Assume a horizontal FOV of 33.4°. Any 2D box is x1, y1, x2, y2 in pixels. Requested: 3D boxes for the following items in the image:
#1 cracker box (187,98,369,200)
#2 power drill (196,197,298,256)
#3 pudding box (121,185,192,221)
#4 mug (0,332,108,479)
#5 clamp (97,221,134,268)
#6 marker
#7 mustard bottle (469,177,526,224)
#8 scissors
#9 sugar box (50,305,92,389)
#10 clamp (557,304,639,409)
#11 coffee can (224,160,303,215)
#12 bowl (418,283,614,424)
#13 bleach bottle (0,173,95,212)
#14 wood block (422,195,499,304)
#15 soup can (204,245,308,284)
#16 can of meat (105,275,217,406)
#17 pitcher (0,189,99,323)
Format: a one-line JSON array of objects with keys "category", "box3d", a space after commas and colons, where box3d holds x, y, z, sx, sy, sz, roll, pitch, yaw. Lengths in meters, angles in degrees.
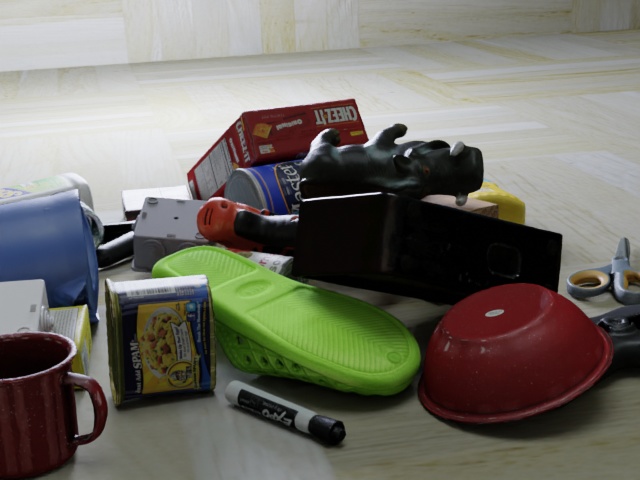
[{"category": "cracker box", "box3d": [-0.060, -0.107, 1.376, 0.163, 0.072, 0.214, -11, -12, -29]}, {"category": "power drill", "box3d": [-0.007, 0.001, 1.101, 0.188, 0.057, 0.184, 3, -9, 36]}, {"category": "pudding box", "box3d": [-0.211, -0.039, 1.387, 0.090, 0.039, 0.113, -6, 16, -10]}, {"category": "mug", "box3d": [-0.211, 0.123, 0.786, 0.117, 0.081, 0.093, 2, 17, 12]}, {"category": "clamp", "box3d": [-0.207, -0.005, 1.277, 0.171, 0.039, 0.120, -13, 26, -11]}, {"category": "marker", "box3d": [-0.027, 0.134, 0.831, 0.121, 0.020, 0.020, 14, 23, 42]}, {"category": "mustard bottle", "box3d": [0.182, -0.052, 1.343, 0.096, 0.058, 0.192, -5, 18, -9]}, {"category": "scissors", "box3d": [0.302, 0.029, 1.139, 0.096, 0.016, 0.201, -1, 17, 4]}, {"category": "sugar box", "box3d": [-0.292, 0.100, 0.930, 0.176, 0.048, 0.093, -7, 21, -5]}, {"category": "clamp", "box3d": [0.248, 0.085, 0.928, 0.209, 0.036, 0.165, -11, 19, -16]}, {"category": "coffee can", "box3d": [-0.029, -0.044, 1.269, 0.140, 0.103, 0.103, -12, 20, -29]}, {"category": "bowl", "box3d": [0.148, 0.080, 0.855, 0.162, 0.055, 0.162, -18, 19, 6]}, {"category": "bleach bottle", "box3d": [-0.418, -0.028, 1.340, 0.250, 0.068, 0.103, -13, 19, -25]}, {"category": "wood block", "box3d": [0.087, -0.008, 1.157, 0.090, 0.091, 0.206, -15, 22, -36]}, {"category": "soup can", "box3d": [-0.071, 0.044, 1.049, 0.102, 0.068, 0.068, 7, 20, 26]}, {"category": "can of meat", "box3d": [-0.132, 0.081, 0.882, 0.083, 0.102, 0.057, -5, 19, -16]}, {"category": "pitcher", "box3d": [-0.340, 0.027, 1.037, 0.242, 0.145, 0.149, -9, -8, -11]}]
